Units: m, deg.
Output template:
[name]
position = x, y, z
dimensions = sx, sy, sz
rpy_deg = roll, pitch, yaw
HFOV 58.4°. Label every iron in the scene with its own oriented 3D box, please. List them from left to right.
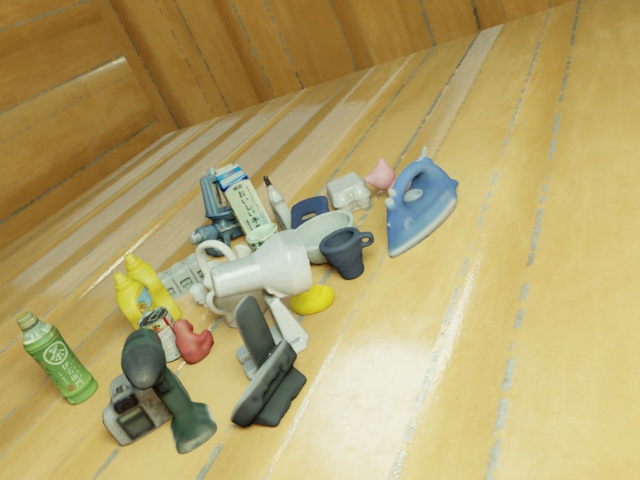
[iron]
position = 0.200, -0.090, 1.253
dimensions = 0.118, 0.142, 0.259
rpy_deg = 0, 34, 43

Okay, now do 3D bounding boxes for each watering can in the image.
[watering can]
position = -0.196, 0.079, 1.221
dimensions = 0.101, 0.194, 0.173
rpy_deg = -20, 25, 10

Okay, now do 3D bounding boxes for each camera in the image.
[camera]
position = -0.330, 0.279, 1.058
dimensions = 0.143, 0.101, 0.136
rpy_deg = -30, 25, -10

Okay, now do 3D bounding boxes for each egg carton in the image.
[egg carton]
position = 0.076, -0.123, 1.522
dimensions = 0.107, 0.069, 0.150
rpy_deg = -25, 24, -1

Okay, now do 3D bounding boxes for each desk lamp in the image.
[desk lamp]
position = -0.094, 0.108, 1.041
dimensions = 0.203, 0.214, 0.117
rpy_deg = -30, 25, -11

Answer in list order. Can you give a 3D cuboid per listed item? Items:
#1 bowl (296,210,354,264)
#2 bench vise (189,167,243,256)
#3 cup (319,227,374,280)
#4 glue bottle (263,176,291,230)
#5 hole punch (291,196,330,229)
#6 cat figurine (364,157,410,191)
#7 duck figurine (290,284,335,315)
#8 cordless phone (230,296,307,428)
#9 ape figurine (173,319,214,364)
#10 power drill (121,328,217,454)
[bowl]
position = 0.012, 0.005, 1.319
dimensions = 0.167, 0.075, 0.167
rpy_deg = -20, 25, 10
[bench vise]
position = -0.284, -0.077, 1.585
dimensions = 0.121, 0.220, 0.207
rpy_deg = -12, 28, 27
[cup]
position = 0.068, 0.030, 1.191
dimensions = 0.117, 0.095, 0.092
rpy_deg = -15, 26, 22
[glue bottle]
position = -0.108, -0.093, 1.508
dimensions = 0.037, 0.173, 0.078
rpy_deg = -32, 25, -14
[hole punch]
position = -0.018, -0.049, 1.435
dimensions = 0.108, 0.091, 0.101
rpy_deg = -17, 26, 17
[cat figurine]
position = 0.180, -0.151, 1.421
dimensions = 0.127, 0.118, 0.067
rpy_deg = -11, 28, 29
[duck figurine]
position = -0.027, 0.097, 1.156
dimensions = 0.104, 0.086, 0.078
rpy_deg = -6, 31, 36
[cordless phone]
position = -0.111, 0.194, 0.919
dimensions = 0.093, 0.185, 0.148
rpy_deg = -9, 29, 32
[ape figurine]
position = -0.266, 0.200, 1.167
dimensions = 0.077, 0.092, 0.076
rpy_deg = -12, 28, 27
[power drill]
position = -0.252, 0.240, 0.932
dimensions = 0.076, 0.209, 0.229
rpy_deg = -32, 25, -14
